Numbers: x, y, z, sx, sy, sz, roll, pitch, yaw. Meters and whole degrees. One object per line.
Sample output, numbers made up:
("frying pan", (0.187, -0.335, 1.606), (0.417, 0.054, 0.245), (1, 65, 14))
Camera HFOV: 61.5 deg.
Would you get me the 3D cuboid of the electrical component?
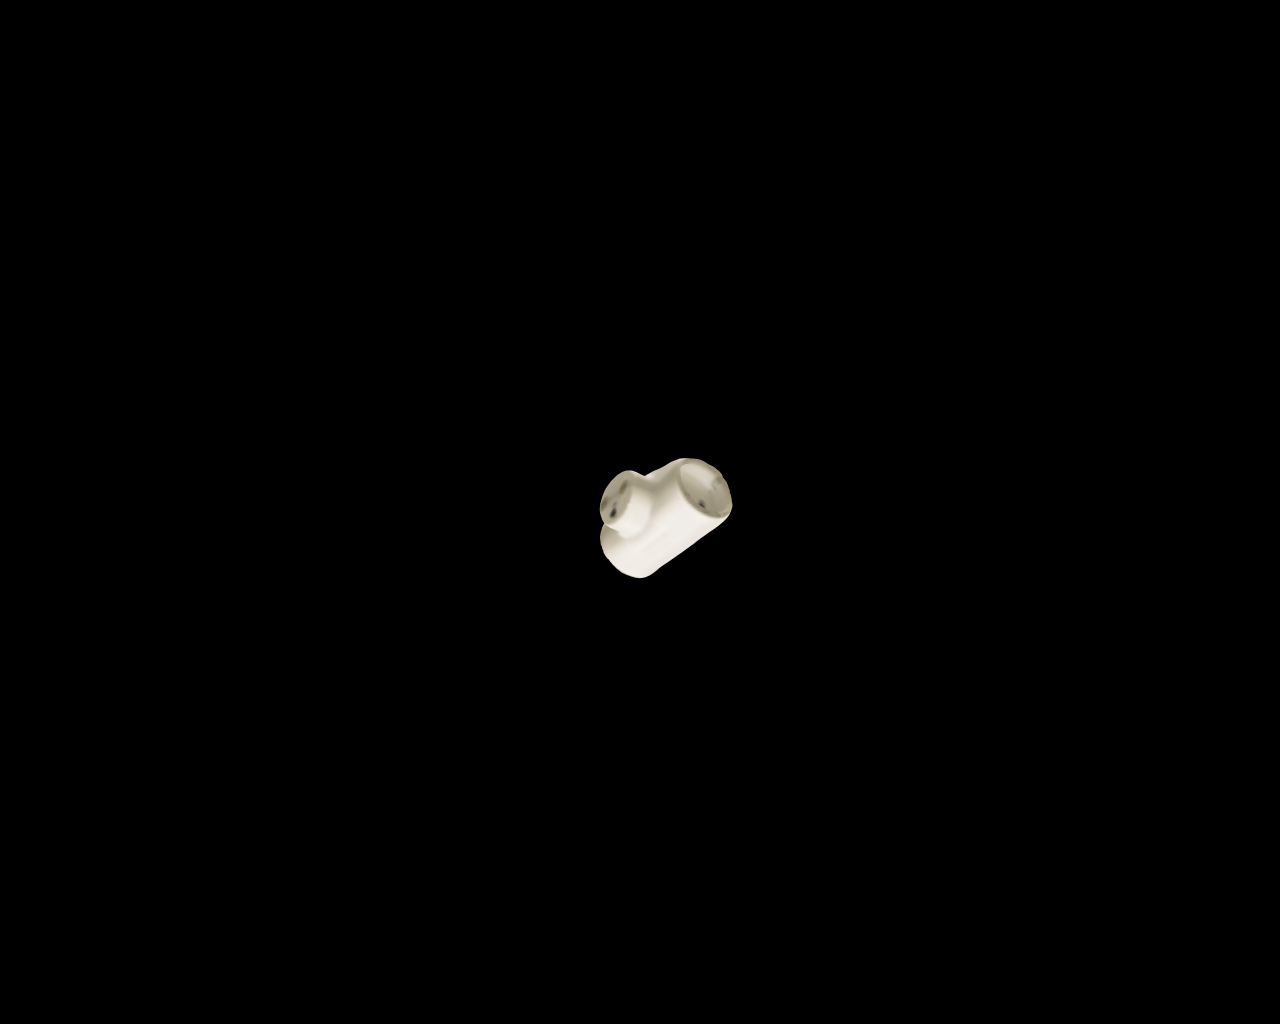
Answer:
("electrical component", (0.001, -0.003, 0.650), (0.079, 0.043, 0.077), (25, -44, -28))
